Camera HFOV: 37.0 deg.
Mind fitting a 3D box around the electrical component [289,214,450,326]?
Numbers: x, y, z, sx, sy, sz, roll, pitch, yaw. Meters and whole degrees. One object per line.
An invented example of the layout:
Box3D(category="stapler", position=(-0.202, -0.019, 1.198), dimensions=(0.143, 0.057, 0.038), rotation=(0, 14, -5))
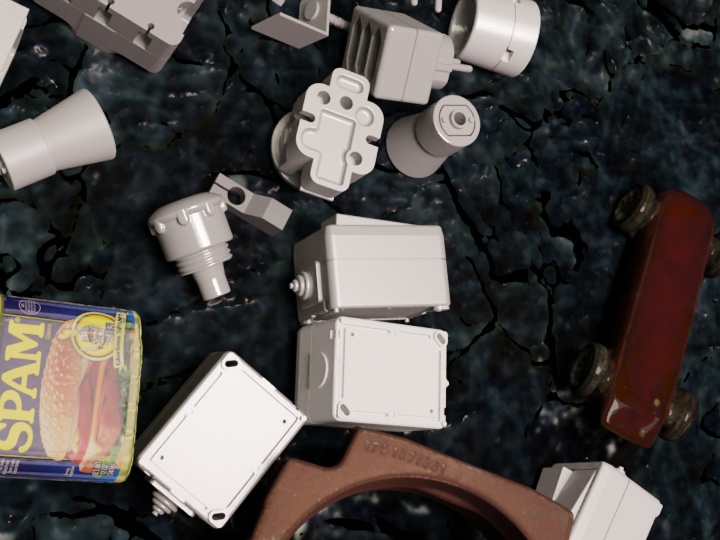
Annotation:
Box3D(category="electrical component", position=(0.000, 0.000, 0.677), dimensions=(0.096, 0.062, 0.061), rotation=(-1, 80, -25))

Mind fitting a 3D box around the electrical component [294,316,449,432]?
Box3D(category="electrical component", position=(0.010, 0.068, 0.673), dimensions=(0.096, 0.061, 0.061), rotation=(9, 75, -31))

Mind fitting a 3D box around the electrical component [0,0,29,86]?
Box3D(category="electrical component", position=(-0.253, -0.087, 0.580), dimensions=(0.089, 0.062, 0.150), rotation=(24, 70, -19))

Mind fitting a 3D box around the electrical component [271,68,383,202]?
Box3D(category="electrical component", position=(-0.023, -0.081, 0.686), dimensions=(0.058, 0.057, 0.078), rotation=(18, 73, -21))

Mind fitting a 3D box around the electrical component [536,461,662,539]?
Box3D(category="electrical component", position=(0.148, 0.167, 0.711), dimensions=(0.061, 0.062, 0.096), rotation=(37, 67, -14))

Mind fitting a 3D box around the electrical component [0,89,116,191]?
Box3D(category="electrical component", position=(-0.181, -0.073, 0.622), dimensions=(0.065, 0.044, 0.044), rotation=(-27, 91, -22))

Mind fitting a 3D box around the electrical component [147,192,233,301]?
Box3D(category="electrical component", position=(-0.097, -0.013, 0.647), dimensions=(0.048, 0.048, 0.062), rotation=(-22, 96, -27))

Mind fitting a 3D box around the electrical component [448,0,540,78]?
Box3D(category="electrical component", position=(0.093, -0.169, 0.760), dimensions=(0.047, 0.055, 0.055), rotation=(11, 75, -19))

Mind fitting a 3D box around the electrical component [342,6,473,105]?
Box3D(category="electrical component", position=(0.037, -0.140, 0.714), dimensions=(0.077, 0.065, 0.047), rotation=(4, 112, -24))

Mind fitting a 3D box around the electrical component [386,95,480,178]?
Box3D(category="electrical component", position=(0.051, -0.091, 0.718), dimensions=(0.044, 0.065, 0.044), rotation=(5, 77, -24))

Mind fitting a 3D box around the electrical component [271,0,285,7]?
Box3D(category="electrical component", position=(-0.050, -0.213, 0.690), dimensions=(0.042, 0.063, 0.081), rotation=(30, 28, -16))

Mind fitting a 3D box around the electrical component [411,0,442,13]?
Box3D(category="electrical component", position=(0.048, -0.217, 0.753), dimensions=(0.083, 0.047, 0.075), rotation=(10, 76, -23))

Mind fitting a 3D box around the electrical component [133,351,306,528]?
Box3D(category="electrical component", position=(-0.089, 0.101, 0.621), dimensions=(0.062, 0.061, 0.096), rotation=(42, 73, -11))

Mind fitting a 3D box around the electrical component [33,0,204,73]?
Box3D(category="electrical component", position=(-0.146, -0.166, 0.648), dimensions=(0.089, 0.056, 0.050), rotation=(30, 69, -16))
